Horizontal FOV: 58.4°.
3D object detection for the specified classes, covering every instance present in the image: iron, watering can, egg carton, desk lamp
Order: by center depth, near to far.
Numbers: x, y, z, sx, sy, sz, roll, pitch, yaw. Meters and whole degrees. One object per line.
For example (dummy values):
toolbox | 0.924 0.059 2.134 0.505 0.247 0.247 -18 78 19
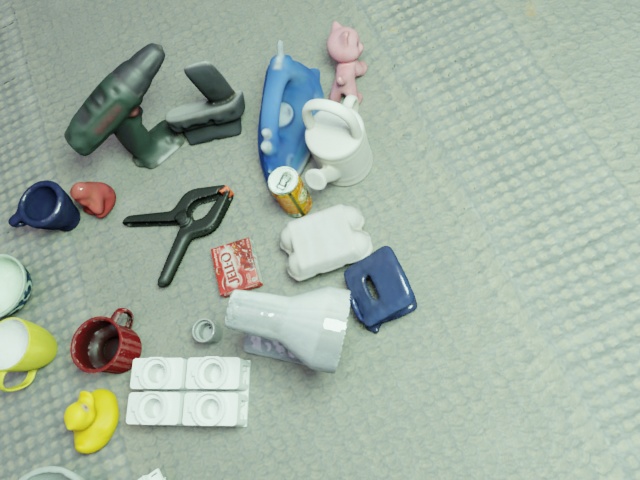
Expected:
desk lamp | -0.042 0.129 0.850 0.202 0.214 0.118 7 73 15
watering can | 0.026 -0.164 0.944 0.100 0.194 0.173 -5 71 11
egg carton | 0.009 0.003 0.959 0.150 0.069 0.107 -20 69 5
iron | -0.071 -0.213 1.010 0.118 0.142 0.258 4 73 14

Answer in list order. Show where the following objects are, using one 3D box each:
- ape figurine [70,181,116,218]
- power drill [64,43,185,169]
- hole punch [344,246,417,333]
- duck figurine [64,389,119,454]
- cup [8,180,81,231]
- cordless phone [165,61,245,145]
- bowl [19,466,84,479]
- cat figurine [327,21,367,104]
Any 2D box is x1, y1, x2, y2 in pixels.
ape figurine | -0.431 -0.082 1.070 0.076 0.092 0.077 -34 68 0
power drill | -0.333 -0.223 1.034 0.230 0.209 0.075 -42 68 -4
hole punch | 0.093 0.079 0.904 0.101 0.091 0.108 -25 68 3
duck figurine | -0.383 0.295 0.936 0.077 0.086 0.104 5 73 14
cup | -0.507 -0.046 1.074 0.118 0.095 0.091 -30 68 1
cordless phone | -0.224 -0.260 1.036 0.147 0.185 0.094 -15 69 7
bowl | -0.413 0.442 0.899 0.167 0.075 0.167 -4 71 11
cat figurine | 0.044 -0.326 1.037 0.067 0.118 0.128 3 72 14
